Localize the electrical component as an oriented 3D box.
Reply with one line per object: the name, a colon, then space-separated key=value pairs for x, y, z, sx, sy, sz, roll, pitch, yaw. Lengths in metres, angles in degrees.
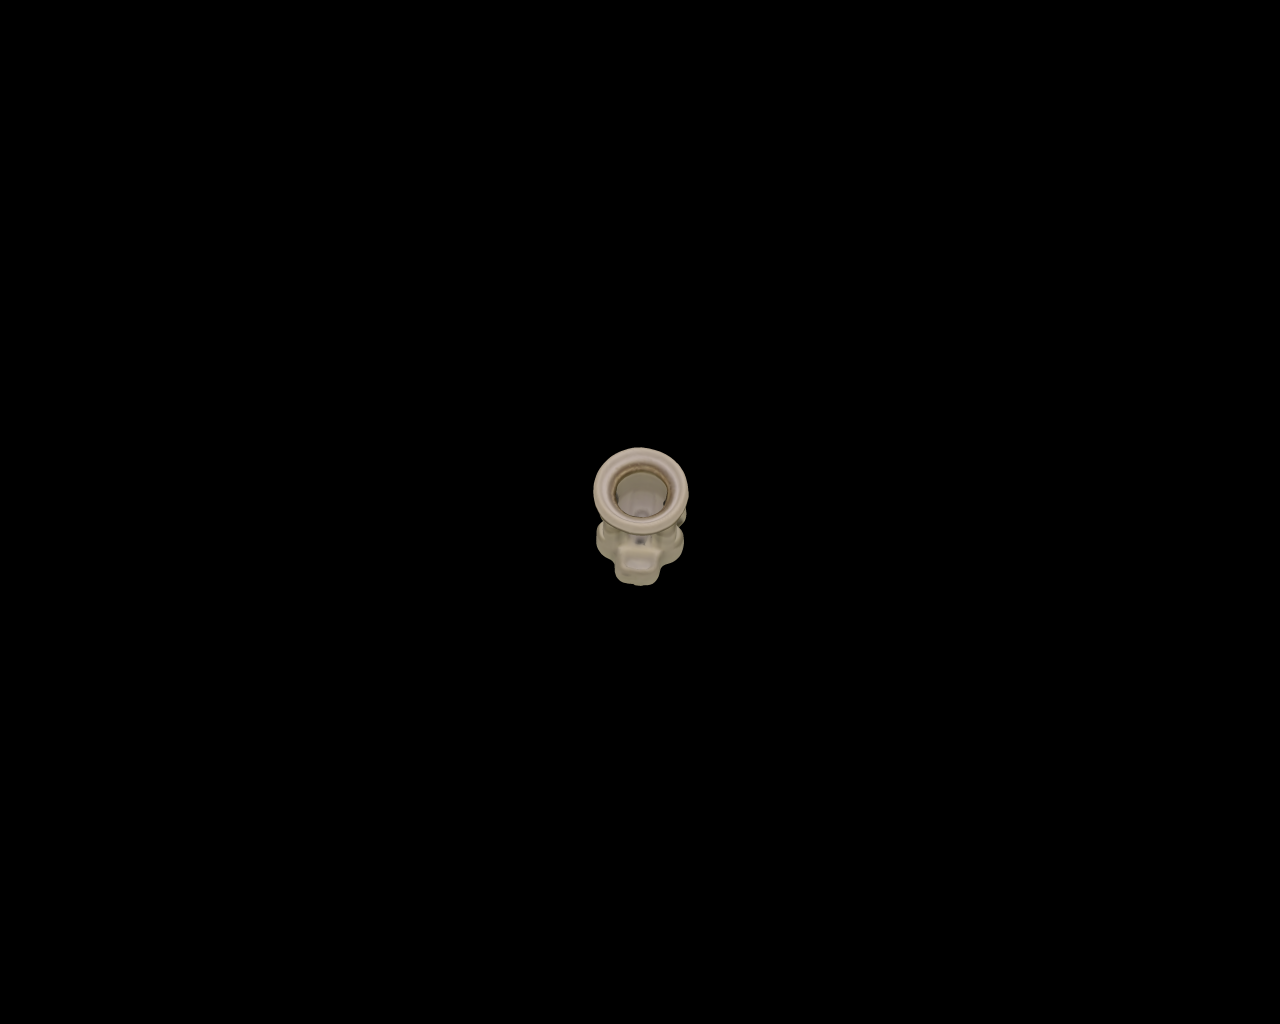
electrical component: x=0.001 y=-0.003 z=0.650 sx=0.058 sy=0.078 sz=0.056 roll=4 pitch=-28 yaw=2
